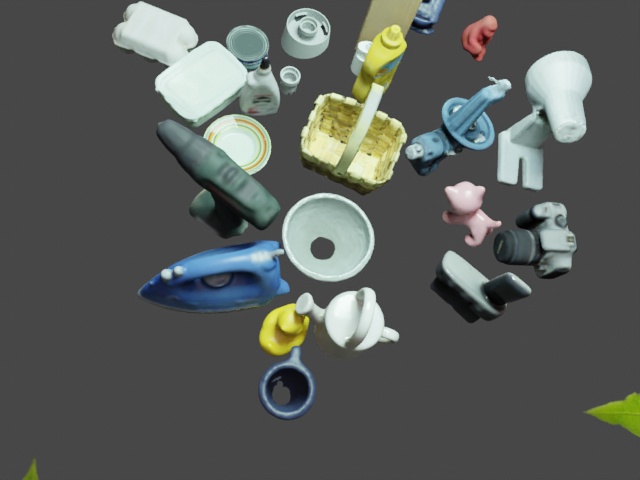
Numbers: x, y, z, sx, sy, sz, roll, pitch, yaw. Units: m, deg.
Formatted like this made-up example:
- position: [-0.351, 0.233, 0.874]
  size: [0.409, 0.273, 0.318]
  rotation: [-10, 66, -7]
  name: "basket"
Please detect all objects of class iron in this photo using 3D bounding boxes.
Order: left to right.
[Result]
- position: [-0.179, 0.057, 0.957]
  size: [0.258, 0.141, 0.118]
  rotation: [-10, 74, -13]
  name: "iron"

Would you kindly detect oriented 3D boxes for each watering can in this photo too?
- position: [0.046, 0.136, 0.944]
  size: [0.173, 0.194, 0.101]
  rotation: [-2, 72, -11]
  name: "watering can"

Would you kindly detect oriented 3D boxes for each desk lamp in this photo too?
- position: [0.448, -0.233, 1.133]
  size: [0.118, 0.213, 0.203]
  rotation: [10, 70, -7]
  name: "desk lamp"

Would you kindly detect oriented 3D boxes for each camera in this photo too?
- position: [0.413, -0.003, 1.110]
  size: [0.137, 0.100, 0.143]
  rotation: [2, 71, -10]
  name: "camera"

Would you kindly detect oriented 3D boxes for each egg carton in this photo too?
- position: [-0.320, -0.397, 1.121]
  size: [0.150, 0.069, 0.107]
  rotation: [20, 69, -3]
  name: "egg carton"

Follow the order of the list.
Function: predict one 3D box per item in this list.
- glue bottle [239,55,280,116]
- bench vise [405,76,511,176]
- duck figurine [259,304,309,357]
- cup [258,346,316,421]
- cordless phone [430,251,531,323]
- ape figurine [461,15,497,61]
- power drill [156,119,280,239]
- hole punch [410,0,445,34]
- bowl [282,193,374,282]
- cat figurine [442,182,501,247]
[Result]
- position: [-0.109, -0.290, 1.070]
  size: [0.078, 0.173, 0.037]
  rotation: [-11, 74, -14]
  name: "glue bottle"
- position: [0.268, -0.207, 1.088]
  size: [0.121, 0.219, 0.208]
  rotation: [41, 70, 5]
  name: "bench vise"
- position: [-0.058, 0.149, 0.978]
  size: [0.077, 0.086, 0.105]
  rotation: [41, 70, 5]
  name: "duck figurine"
- position: [-0.055, 0.237, 0.945]
  size: [0.092, 0.095, 0.118]
  rotation: [13, 70, -6]
  name: "cup"
- position: [0.289, 0.069, 1.017]
  size: [0.147, 0.185, 0.094]
  rotation: [38, 69, 4]
  name: "cordless phone"
- position: [0.356, -0.452, 1.255]
  size: [0.078, 0.092, 0.076]
  rotation: [-32, 80, -18]
  name: "ape figurine"
- position: [-0.175, -0.086, 0.970]
  size: [0.229, 0.208, 0.076]
  rotation: [35, 69, 2]
  name: "power drill"
- position: [0.220, -0.523, 1.253]
  size: [0.108, 0.091, 0.101]
  rotation: [20, 69, -3]
  name: "hole punch"
- position: [0.010, 0.004, 1.046]
  size: [0.167, 0.074, 0.167]
  rotation: [3, 71, -9]
  name: "bowl"
- position: [0.291, -0.060, 1.097]
  size: [0.128, 0.117, 0.067]
  rotation: [43, 70, 5]
  name: "cat figurine"
